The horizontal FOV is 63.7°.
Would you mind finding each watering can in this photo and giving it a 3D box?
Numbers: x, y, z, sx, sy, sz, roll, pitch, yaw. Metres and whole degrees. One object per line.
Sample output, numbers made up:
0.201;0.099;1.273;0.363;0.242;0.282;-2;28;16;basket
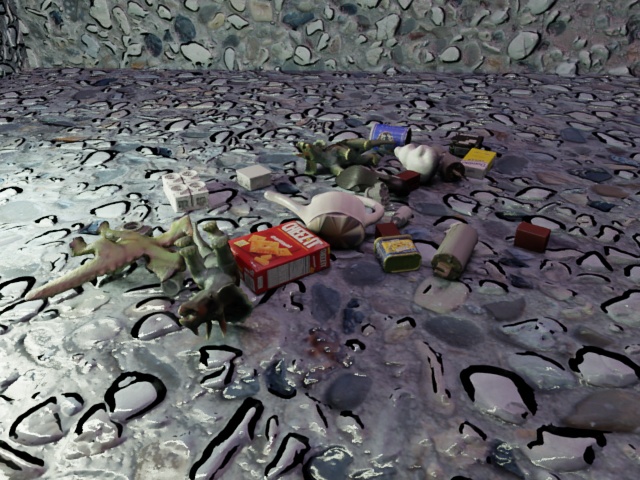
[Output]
0.004;-0.071;1.419;0.348;0.102;0.229;4;30;3;watering can

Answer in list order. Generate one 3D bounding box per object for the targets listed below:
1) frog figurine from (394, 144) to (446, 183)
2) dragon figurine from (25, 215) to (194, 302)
0.322;-0.268;1.729;0.160;0.125;0.134;24;-28;6;frog figurine
-0.428;0.046;1.181;0.243;0.120;0.418;5;30;17;dragon figurine
